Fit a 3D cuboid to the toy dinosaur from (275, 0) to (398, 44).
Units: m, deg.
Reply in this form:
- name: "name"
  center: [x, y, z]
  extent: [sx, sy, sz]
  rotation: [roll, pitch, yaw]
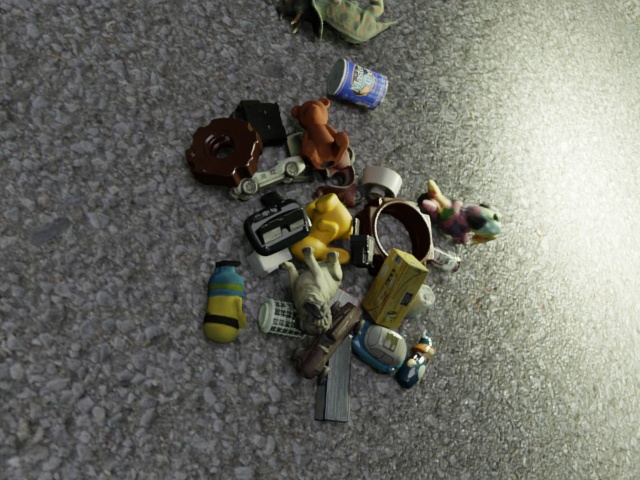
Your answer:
- name: "toy dinosaur"
  center: [0.078, -0.644, 1.572]
  extent: [0.405, 0.131, 0.192]
  rotation: [11, 80, -29]

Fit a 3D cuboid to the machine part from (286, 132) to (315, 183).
- name: "machine part"
  center: [-0.060, -0.213, 1.388]
  extent: [0.084, 0.039, 0.139]
  rotation: [-7, 77, -24]

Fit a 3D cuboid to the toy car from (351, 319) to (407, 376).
- name: "toy car"
  center: [0.152, 0.252, 1.298]
  extent: [0.161, 0.103, 0.109]
  rotation: [35, 59, -15]

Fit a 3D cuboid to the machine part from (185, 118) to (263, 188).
- name: "machine part"
  center: [-0.221, -0.204, 1.244]
  extent: [0.179, 0.056, 0.179]
  rotation: [-3, 63, 6]

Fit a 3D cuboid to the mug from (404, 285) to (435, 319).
- name: "mug"
  center: [0.238, 0.142, 1.378]
  extent: [0.081, 0.107, 0.109]
  rotation: [-22, 86, -33]

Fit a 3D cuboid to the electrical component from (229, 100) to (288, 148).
- name: "electrical component"
  center: [-0.159, -0.289, 1.352]
  extent: [0.134, 0.058, 0.115]
  rotation: [-10, 76, -30]

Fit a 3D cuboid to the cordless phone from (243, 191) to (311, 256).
- name: "cordless phone"
  center: [-0.119, -0.056, 1.248]
  extent: [0.147, 0.184, 0.088]
  rotation: [-27, 130, -17]

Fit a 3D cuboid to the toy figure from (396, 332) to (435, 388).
- name: "toy figure"
  center: [0.248, 0.302, 1.355]
  extent: [0.058, 0.064, 0.154]
  rotation: [37, 62, 8]

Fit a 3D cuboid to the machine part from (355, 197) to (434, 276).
- name: "machine part"
  center: [0.198, -0.006, 1.422]
  extent: [0.201, 0.087, 0.201]
  rotation: [7, 69, -27]

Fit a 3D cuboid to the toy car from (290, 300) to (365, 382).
- name: "toy car"
  center: [0.021, 0.222, 1.204]
  extent: [0.089, 0.053, 0.202]
  rotation: [37, 70, 13]

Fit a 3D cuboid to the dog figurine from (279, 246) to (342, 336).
- name: "dog figurine"
  center: [0.003, 0.130, 1.199]
  extent: [0.172, 0.121, 0.191]
  rotation: [10, 53, -39]

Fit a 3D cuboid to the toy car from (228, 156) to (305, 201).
- name: "toy car"
  center: [-0.129, -0.147, 1.292]
  extent: [0.202, 0.073, 0.056]
  rotation: [-25, 90, -21]

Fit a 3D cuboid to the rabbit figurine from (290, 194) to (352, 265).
- name: "rabbit figurine"
  center: [-0.003, -0.004, 1.307]
  extent: [0.173, 0.122, 0.162]
  rotation: [-47, 113, -34]

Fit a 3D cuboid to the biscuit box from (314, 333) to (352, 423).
- name: "biscuit box"
  center: [0.033, 0.313, 1.238]
  extent: [0.063, 0.059, 0.202]
  rotation: [14, 67, -21]

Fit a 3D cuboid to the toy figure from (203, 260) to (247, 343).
- name: "toy figure"
  center: [-0.209, 0.133, 1.165]
  extent: [0.089, 0.082, 0.180]
  rotation: [-1, 77, -15]

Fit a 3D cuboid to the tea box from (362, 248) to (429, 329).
- name: "tea box"
  center: [0.181, 0.118, 1.310]
  extent: [0.068, 0.098, 0.169]
  rotation: [19, 108, -25]

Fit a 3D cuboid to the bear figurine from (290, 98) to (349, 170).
- name: "bear figurine"
  center: [-0.004, -0.281, 1.341]
  extent: [0.120, 0.132, 0.196]
  rotation: [-13, 75, -2]

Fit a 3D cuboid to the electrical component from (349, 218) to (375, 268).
- name: "electrical component"
  center: [0.103, 0.008, 1.309]
  extent: [0.048, 0.074, 0.119]
  rotation: [2, 79, 19]

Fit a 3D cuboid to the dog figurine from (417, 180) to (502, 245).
- name: "dog figurine"
  center: [0.376, -0.080, 1.493]
  extent: [0.219, 0.192, 0.108]
  rotation: [34, 66, -31]

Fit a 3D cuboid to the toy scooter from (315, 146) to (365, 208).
- name: "toy scooter"
  center: [0.036, -0.167, 1.403]
  extent: [0.135, 0.075, 0.184]
  rotation: [-13, 83, -27]
